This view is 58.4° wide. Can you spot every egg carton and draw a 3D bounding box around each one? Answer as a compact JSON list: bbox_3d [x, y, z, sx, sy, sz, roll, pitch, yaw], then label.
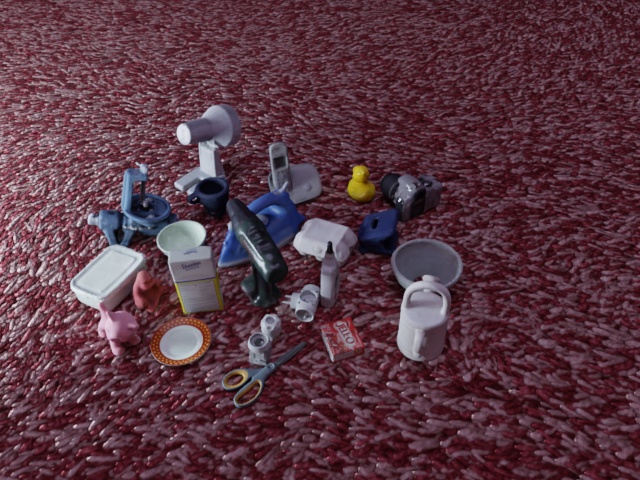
[{"bbox_3d":[0.013,0.005,1.434,0.150,0.069,0.107,16,45,18],"label":"egg carton"}]

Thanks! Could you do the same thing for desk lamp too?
[{"bbox_3d":[-0.319,-0.259,1.622,0.117,0.214,0.204,27,50,28],"label":"desk lamp"}]

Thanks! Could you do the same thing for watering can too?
[{"bbox_3d":[0.215,0.148,1.183,0.101,0.194,0.172,-5,43,-4],"label":"watering can"}]

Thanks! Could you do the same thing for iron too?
[{"bbox_3d":[-0.159,-0.042,1.436,0.118,0.141,0.259,33,52,32],"label":"iron"}]

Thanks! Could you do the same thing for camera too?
[{"bbox_3d":[0.241,-0.141,1.567,0.143,0.101,0.136,-27,48,-25],"label":"camera"}]

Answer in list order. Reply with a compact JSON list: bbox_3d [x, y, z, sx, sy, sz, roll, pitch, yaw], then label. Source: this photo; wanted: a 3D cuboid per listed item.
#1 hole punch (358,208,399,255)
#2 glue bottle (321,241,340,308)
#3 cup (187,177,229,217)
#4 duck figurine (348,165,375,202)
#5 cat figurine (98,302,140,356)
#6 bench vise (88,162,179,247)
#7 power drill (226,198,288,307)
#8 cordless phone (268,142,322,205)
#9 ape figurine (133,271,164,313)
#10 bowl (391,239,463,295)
[{"bbox_3d":[0.148,-0.025,1.449,0.101,0.091,0.109,8,43,10],"label":"hole punch"},{"bbox_3d":[0.022,0.069,1.287,0.037,0.173,0.078,7,43,9],"label":"glue bottle"},{"bbox_3d":[-0.295,-0.103,1.539,0.118,0.095,0.091,-26,48,-25],"label":"cup"},{"bbox_3d":[0.117,-0.165,1.606,0.077,0.086,0.104,-13,44,-12],"label":"duck figurine"},{"bbox_3d":[-0.432,0.179,1.217,0.067,0.118,0.127,-34,52,-31],"label":"cat figurine"},{"bbox_3d":[-0.470,-0.081,1.425,0.208,0.220,0.121,-25,48,-24],"label":"bench vise"},{"bbox_3d":[-0.144,0.041,1.295,0.076,0.209,0.228,-24,47,-22],"label":"power drill"},{"bbox_3d":[-0.072,-0.190,1.563,0.148,0.185,0.094,-19,45,-18],"label":"cordless phone"},{"bbox_3d":[-0.397,0.109,1.311,0.078,0.092,0.076,-33,51,-30],"label":"ape figurine"},{"bbox_3d":[0.248,0.077,1.348,0.167,0.075,0.167,0,43,1],"label":"bowl"}]
